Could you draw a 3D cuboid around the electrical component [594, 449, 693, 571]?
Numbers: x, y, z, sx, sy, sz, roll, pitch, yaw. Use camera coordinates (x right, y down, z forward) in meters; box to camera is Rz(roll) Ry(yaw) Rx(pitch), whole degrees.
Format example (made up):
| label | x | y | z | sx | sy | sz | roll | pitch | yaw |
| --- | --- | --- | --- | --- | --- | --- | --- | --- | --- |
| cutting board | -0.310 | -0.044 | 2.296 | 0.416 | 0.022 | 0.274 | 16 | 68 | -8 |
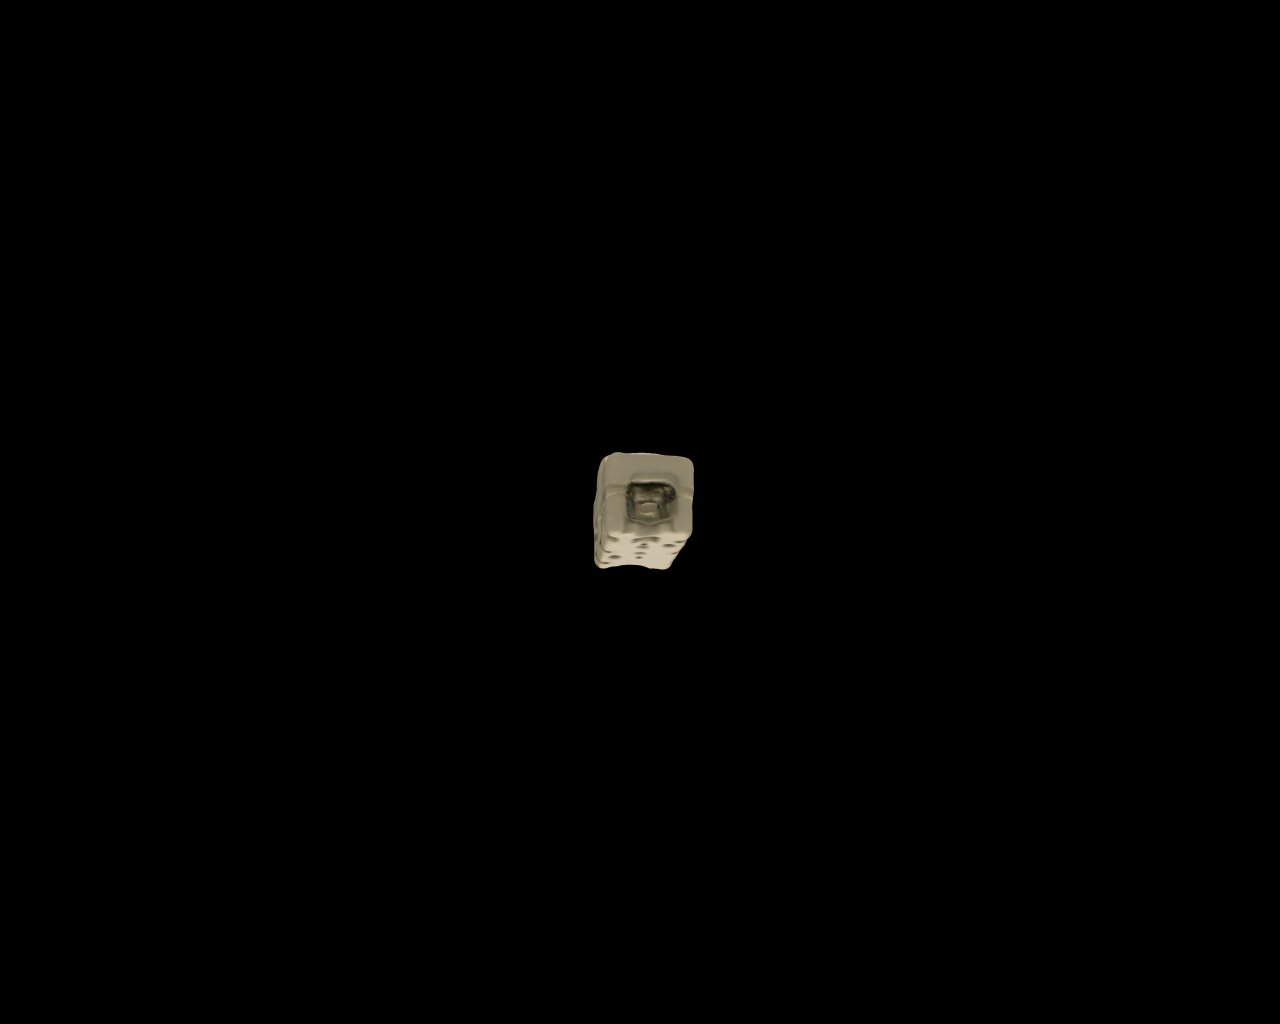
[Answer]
| label | x | y | z | sx | sy | sz | roll | pitch | yaw |
| --- | --- | --- | --- | --- | --- | --- | --- | --- | --- |
| electrical component | 0.001 | -0.003 | 0.650 | 0.050 | 0.056 | 0.089 | 2 | -18 | -7 |
